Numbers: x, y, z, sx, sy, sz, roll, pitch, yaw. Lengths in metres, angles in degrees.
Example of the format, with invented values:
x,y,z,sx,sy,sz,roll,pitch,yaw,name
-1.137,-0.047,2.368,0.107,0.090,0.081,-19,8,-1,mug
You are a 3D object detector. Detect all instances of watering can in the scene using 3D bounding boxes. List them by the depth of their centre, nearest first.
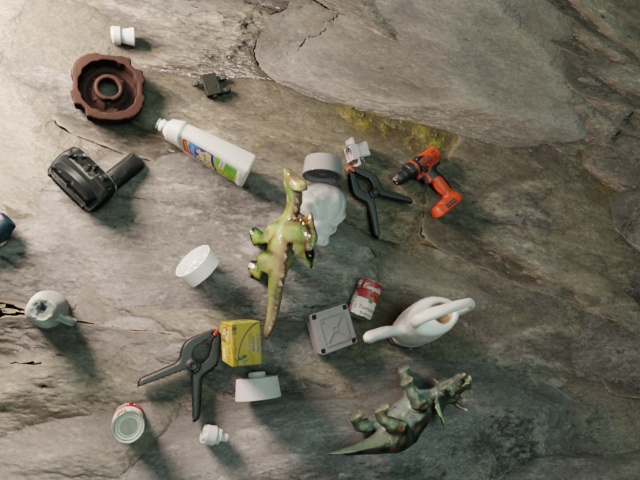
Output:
x,y,z,sx,sy,sz,roll,pitch,yaw,name
0.238,0.222,1.337,0.349,0.220,0.105,-14,69,-21,watering can

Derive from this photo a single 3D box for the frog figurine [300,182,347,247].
x,y,z,sx,sy,sz,roll,pitch,yaw,name
0.004,-0.068,1.351,0.136,0.121,0.162,21,62,-38,frog figurine

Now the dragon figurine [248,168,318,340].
x,y,z,sx,sy,sz,roll,pitch,yaw,name
-0.079,0.032,1.241,0.122,0.240,0.414,4,78,-25,dragon figurine
